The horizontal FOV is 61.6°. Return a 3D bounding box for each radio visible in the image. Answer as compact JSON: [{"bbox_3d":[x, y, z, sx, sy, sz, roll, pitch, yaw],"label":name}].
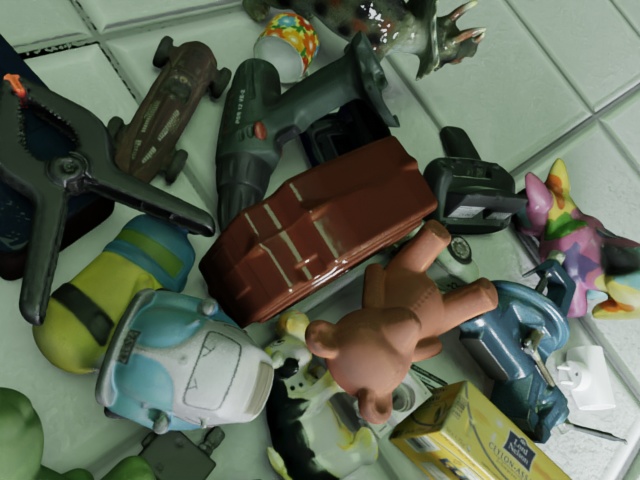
[{"bbox_3d":[-0.300,-0.091,0.486,0.229,0.073,0.131,48,53,-1],"label":"radio"}]

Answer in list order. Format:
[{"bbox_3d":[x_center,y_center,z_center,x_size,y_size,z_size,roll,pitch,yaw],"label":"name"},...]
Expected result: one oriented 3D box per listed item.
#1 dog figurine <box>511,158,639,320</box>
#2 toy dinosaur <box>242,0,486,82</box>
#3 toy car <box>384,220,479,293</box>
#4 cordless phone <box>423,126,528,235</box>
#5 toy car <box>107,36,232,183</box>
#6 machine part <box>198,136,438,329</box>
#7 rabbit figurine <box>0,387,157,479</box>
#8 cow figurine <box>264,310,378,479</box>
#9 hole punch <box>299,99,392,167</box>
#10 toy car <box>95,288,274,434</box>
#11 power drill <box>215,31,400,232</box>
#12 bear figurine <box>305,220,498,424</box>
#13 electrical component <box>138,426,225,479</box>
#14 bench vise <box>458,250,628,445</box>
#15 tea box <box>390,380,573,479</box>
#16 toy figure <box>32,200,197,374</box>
[{"bbox_3d":[0.361,-0.006,0.734,0.108,0.192,0.219,-25,96,-28],"label":"dog figurine"},{"bbox_3d":[0.029,-0.321,0.698,0.405,0.192,0.131,33,54,-12],"label":"toy dinosaur"},{"bbox_3d":[0.103,-0.002,0.652,0.201,0.073,0.056,35,55,-9],"label":"toy car"},{"bbox_3d":[0.191,-0.100,0.756,0.146,0.088,0.184,1,55,-26],"label":"cordless phone"},{"bbox_3d":[-0.167,-0.150,0.597,0.089,0.053,0.202,29,55,-17],"label":"toy car"},{"bbox_3d":[-0.001,-0.002,0.519,0.201,0.201,0.087,-30,84,-35],"label":"machine part"},{"bbox_3d":[-0.206,0.175,0.366,0.159,0.121,0.170,-20,109,6],"label":"rabbit figurine"},{"bbox_3d":[-0.022,0.156,0.517,0.098,0.068,0.167,-21,76,-28],"label":"cow figurine"},{"bbox_3d":[0.041,-0.122,0.683,0.115,0.092,0.142,4,58,-60],"label":"hole punch"},{"bbox_3d":[-0.092,0.110,0.440,0.161,0.103,0.109,47,59,-55],"label":"toy car"},{"bbox_3d":[-0.021,-0.121,0.584,0.086,0.207,0.232,36,39,-47],"label":"power drill"},{"bbox_3d":[0.080,0.072,0.519,0.120,0.132,0.196,52,25,7],"label":"bear figurine"},{"bbox_3d":[-0.128,0.192,0.468,0.063,0.021,0.094,44,55,-2],"label":"electrical component"},{"bbox_3d":[0.265,0.115,0.657,0.223,0.129,0.240,44,58,-7],"label":"bench vise"},{"bbox_3d":[0.170,0.233,0.560,0.169,0.098,0.068,44,55,-4],"label":"tea box"},{"bbox_3d":[-0.174,0.038,0.485,0.089,0.082,0.180,25,63,7],"label":"toy figure"}]
